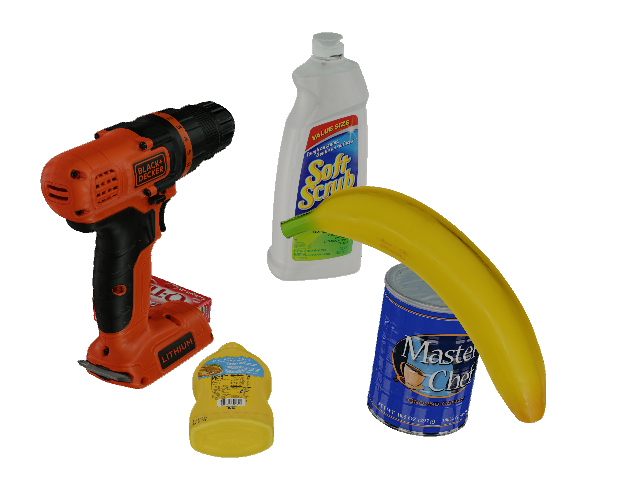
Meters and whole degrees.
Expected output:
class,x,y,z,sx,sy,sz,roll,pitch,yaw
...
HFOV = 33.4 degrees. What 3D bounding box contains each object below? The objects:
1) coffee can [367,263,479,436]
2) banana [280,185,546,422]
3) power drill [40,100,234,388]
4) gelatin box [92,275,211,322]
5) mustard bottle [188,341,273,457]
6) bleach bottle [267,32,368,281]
class,x,y,z,sx,sy,sz,roll,pitch,yaw
coffee can,0.105,0.104,1.042,0.103,0.140,0.103,6,23,-3
banana,0.072,0.026,0.645,0.198,0.070,0.037,39,30,5
power drill,-0.122,0.000,0.788,0.057,0.188,0.184,12,26,32
gelatin box,-0.161,0.065,1.019,0.089,0.030,0.073,20,28,29
mustard bottle,-0.106,0.180,1.281,0.096,0.058,0.191,-3,28,-3
bleach bottle,-0.003,-0.084,1.083,0.102,0.251,0.068,-5,27,-12
